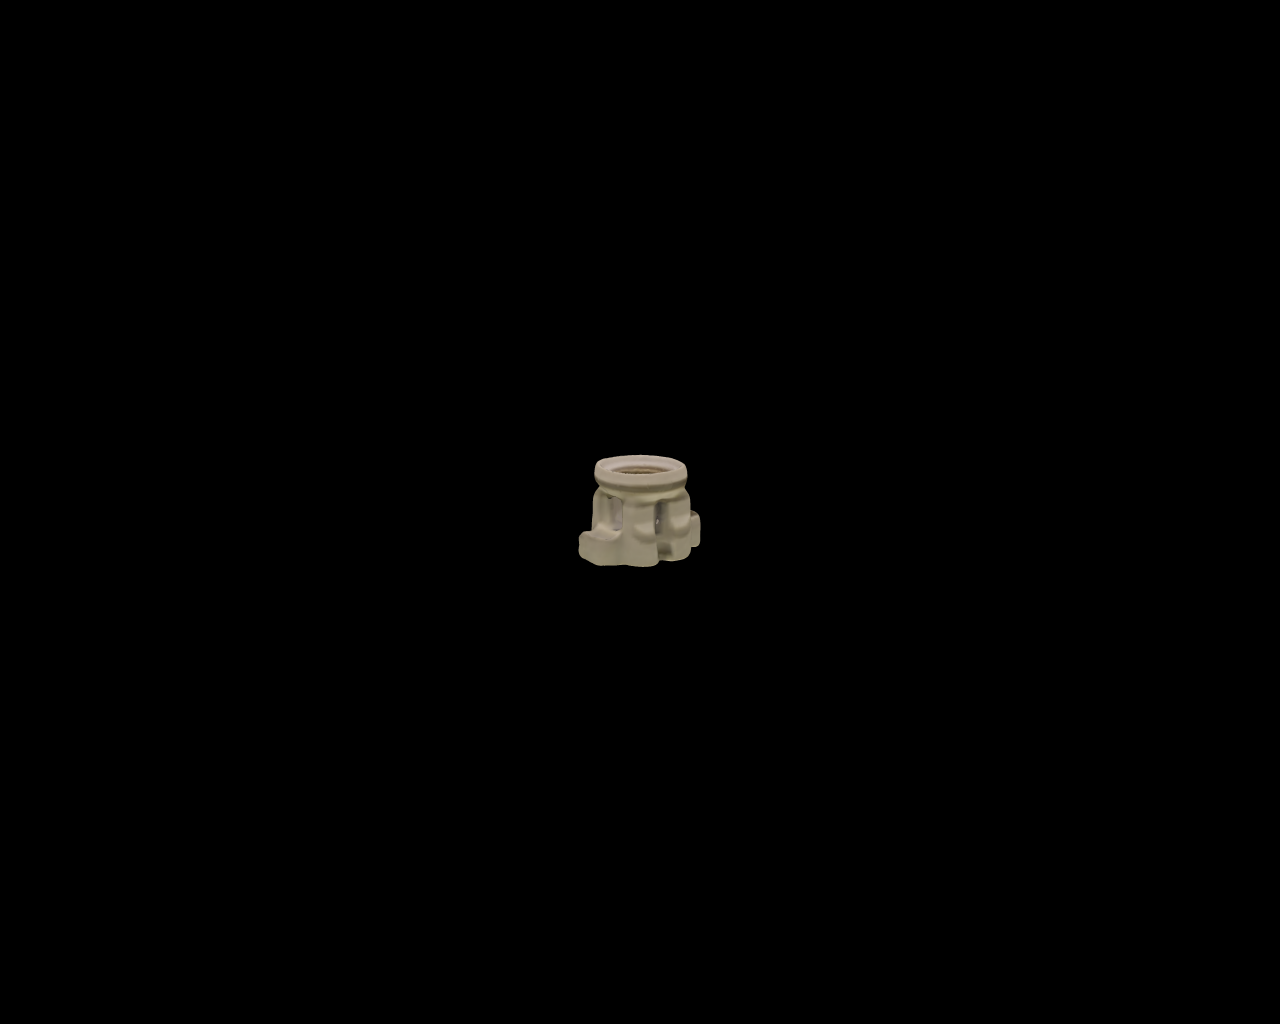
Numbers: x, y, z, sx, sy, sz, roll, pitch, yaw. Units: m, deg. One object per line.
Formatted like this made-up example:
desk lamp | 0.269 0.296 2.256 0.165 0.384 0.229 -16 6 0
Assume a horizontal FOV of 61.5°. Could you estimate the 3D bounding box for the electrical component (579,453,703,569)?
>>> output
electrical component | 0.001 -0.003 0.650 0.078 0.057 0.058 -10 18 -33
